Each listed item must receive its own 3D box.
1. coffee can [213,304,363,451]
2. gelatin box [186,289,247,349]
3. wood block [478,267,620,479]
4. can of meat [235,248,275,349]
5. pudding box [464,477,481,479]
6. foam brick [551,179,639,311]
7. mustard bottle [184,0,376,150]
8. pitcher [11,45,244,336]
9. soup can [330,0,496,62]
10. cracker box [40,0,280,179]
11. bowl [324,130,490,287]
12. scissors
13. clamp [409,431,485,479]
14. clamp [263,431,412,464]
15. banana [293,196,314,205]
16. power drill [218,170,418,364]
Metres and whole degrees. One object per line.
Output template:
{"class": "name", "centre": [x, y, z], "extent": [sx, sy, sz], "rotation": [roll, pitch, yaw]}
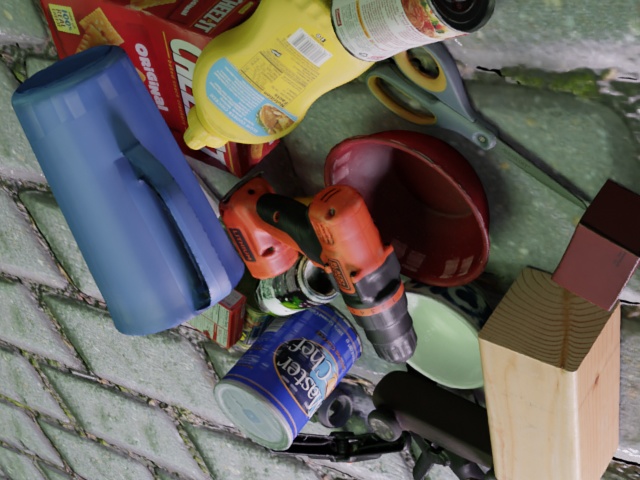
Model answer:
{"class": "coffee can", "centre": [-0.034, 0.144, 1.168], "extent": [0.103, 0.140, 0.103], "rotation": [29, 147, 21]}
{"class": "gelatin box", "centre": [-0.124, 0.070, 1.179], "extent": [0.089, 0.030, 0.073], "rotation": [31, 141, 17]}
{"class": "wood block", "centre": [0.206, 0.136, 0.940], "extent": [0.090, 0.090, 0.206], "rotation": [20, 142, 31]}
{"class": "can of meat", "centre": [-0.094, 0.065, 1.220], "extent": [0.102, 0.057, 0.084], "rotation": [37, 146, 9]}
{"class": "pudding box", "centre": [0.187, 0.277, 1.109], "extent": [0.090, 0.039, 0.113], "rotation": [13, 164, 4]}
{"class": "foam brick", "centre": [0.217, 0.005, 0.804], "extent": [0.053, 0.051, 0.078], "rotation": [31, 148, 15]}
{"class": "mustard bottle", "centre": [-0.045, -0.131, 0.850], "extent": [0.096, 0.058, 0.192], "rotation": [37, 127, -23]}
{"class": "pitcher", "centre": [-0.167, -0.044, 0.948], "extent": [0.149, 0.145, 0.243], "rotation": [-16, 114, 17]}
{"class": "soup can", "centre": [0.063, -0.167, 0.747], "extent": [0.102, 0.068, 0.068], "rotation": [-7, 125, 53]}
{"class": "cracker box", "centre": [-0.149, -0.165, 0.981], "extent": [0.214, 0.072, 0.164], "rotation": [24, 145, 25]}
{"class": "bowl", "centre": [0.083, -0.037, 0.896], "extent": [0.162, 0.055, 0.162], "rotation": [29, 147, 21]}
{"class": "scissors", "centre": [0.123, -0.097, 0.817], "extent": [0.202, 0.016, 0.096], "rotation": [28, 146, 21]}
{"class": "clamp", "centre": [0.133, 0.235, 1.195], "extent": [0.120, 0.039, 0.171], "rotation": [1, 127, 40]}
{"class": "clamp", "centre": [0.036, 0.244, 1.258], "extent": [0.165, 0.036, 0.210], "rotation": [-2, 165, 12]}
{"class": "banana", "centre": [-0.012, -0.013, 1.049], "extent": [0.198, 0.037, 0.069], "rotation": [4, 131, 46]}
{"class": "power drill", "centre": [0.000, 0.018, 0.957], "extent": [0.188, 0.057, 0.184], "rotation": [18, 139, 48]}
